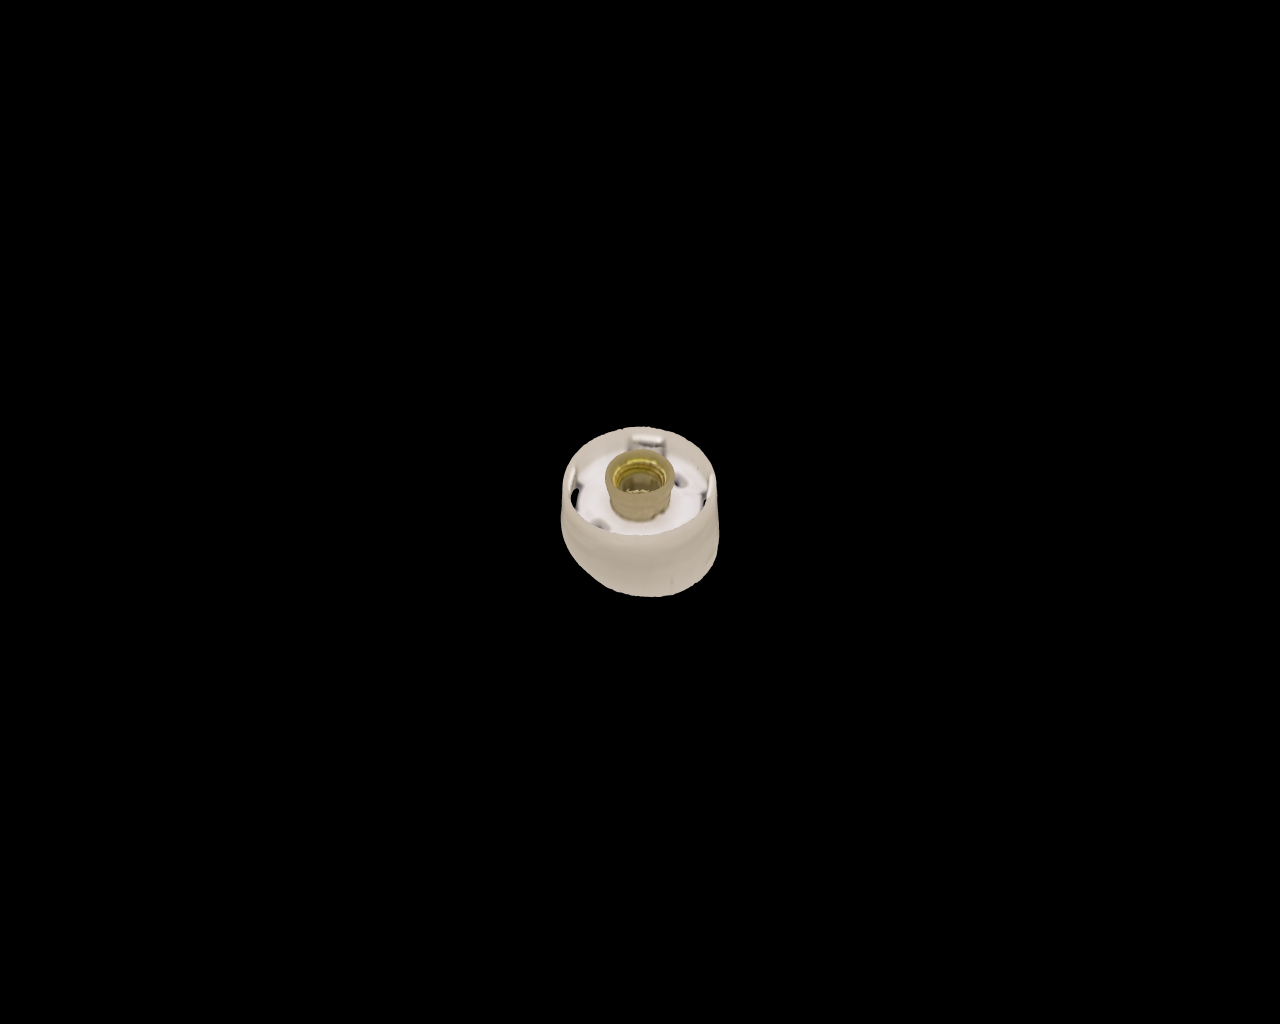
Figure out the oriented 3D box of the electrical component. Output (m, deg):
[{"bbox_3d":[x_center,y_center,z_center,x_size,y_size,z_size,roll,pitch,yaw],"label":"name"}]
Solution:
[{"bbox_3d":[0.001,-0.003,0.650,0.099,0.099,0.064,0,-41,0],"label":"electrical component"}]
